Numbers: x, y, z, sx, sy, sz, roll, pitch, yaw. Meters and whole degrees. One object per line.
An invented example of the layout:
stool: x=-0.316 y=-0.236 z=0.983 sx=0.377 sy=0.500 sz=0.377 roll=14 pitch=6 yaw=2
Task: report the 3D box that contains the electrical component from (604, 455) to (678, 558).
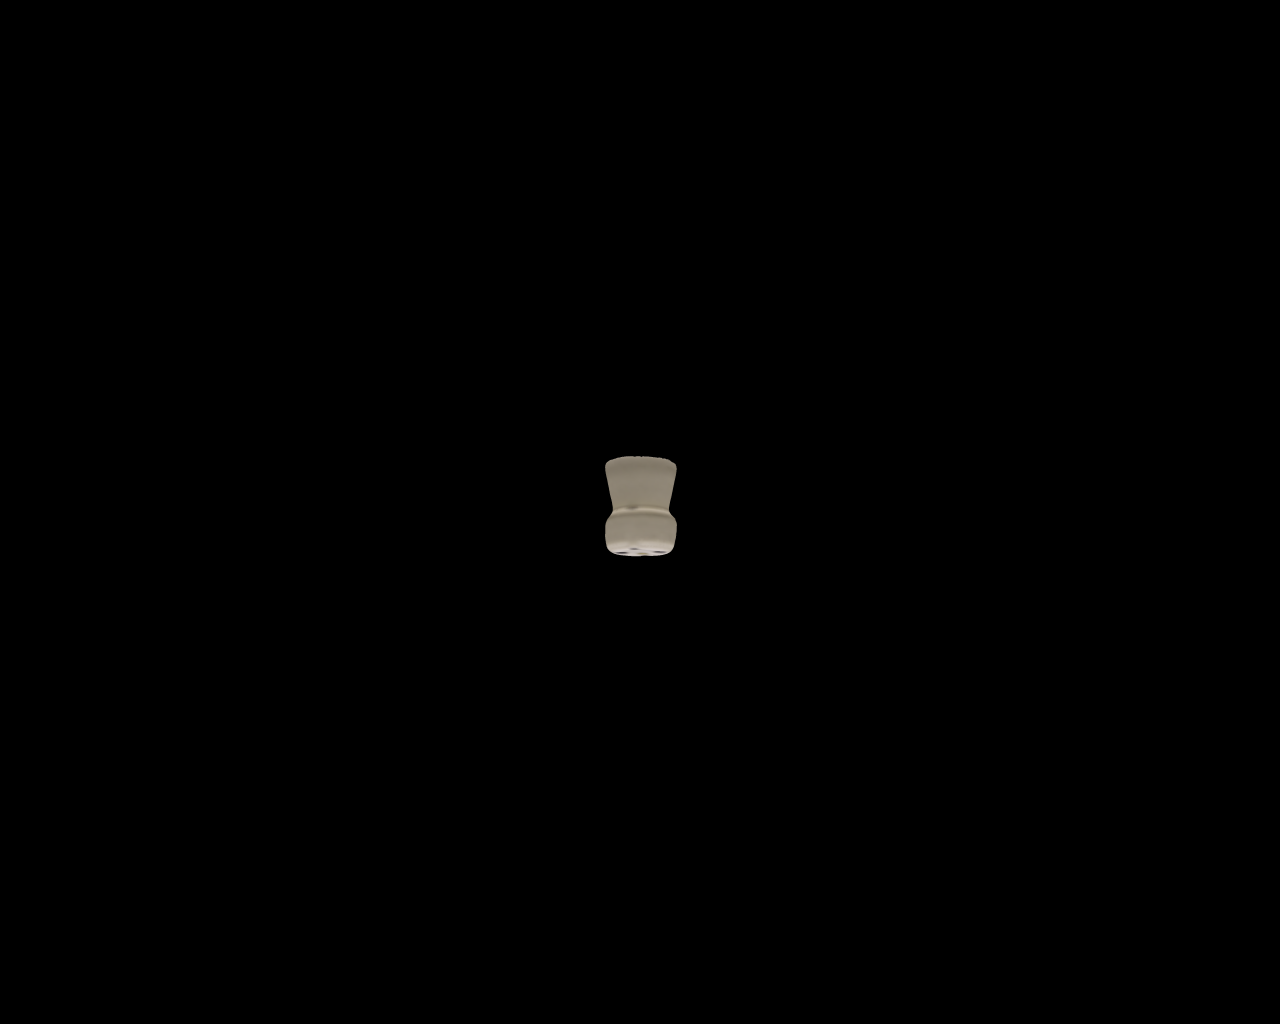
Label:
electrical component: x=0.001 y=-0.003 z=0.650 sx=0.045 sy=0.055 sz=0.045 roll=0 pitch=-11 yaw=0
